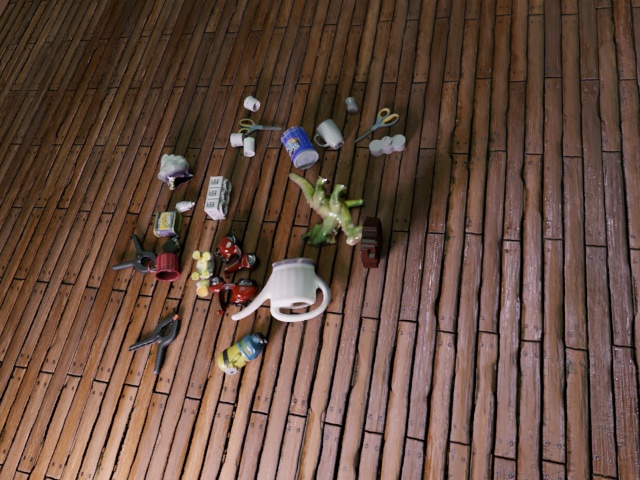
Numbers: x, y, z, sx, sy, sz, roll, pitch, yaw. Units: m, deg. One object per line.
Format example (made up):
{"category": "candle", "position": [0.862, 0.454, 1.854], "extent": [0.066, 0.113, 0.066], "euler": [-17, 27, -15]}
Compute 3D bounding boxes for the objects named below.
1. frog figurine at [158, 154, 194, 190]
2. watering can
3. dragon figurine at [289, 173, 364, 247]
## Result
{"category": "frog figurine", "position": [-0.619, -0.306, 2.148], "extent": [0.136, 0.122, 0.161], "euler": [-38, 71, 18]}
{"category": "watering can", "position": [-0.134, 0.172, 1.779], "extent": [0.347, 0.102, 0.229], "euler": [-5, 62, 8]}
{"category": "dragon figurine", "position": [0.006, -0.095, 1.888], "extent": [0.413, 0.120, 0.244], "euler": [20, 80, 32]}
